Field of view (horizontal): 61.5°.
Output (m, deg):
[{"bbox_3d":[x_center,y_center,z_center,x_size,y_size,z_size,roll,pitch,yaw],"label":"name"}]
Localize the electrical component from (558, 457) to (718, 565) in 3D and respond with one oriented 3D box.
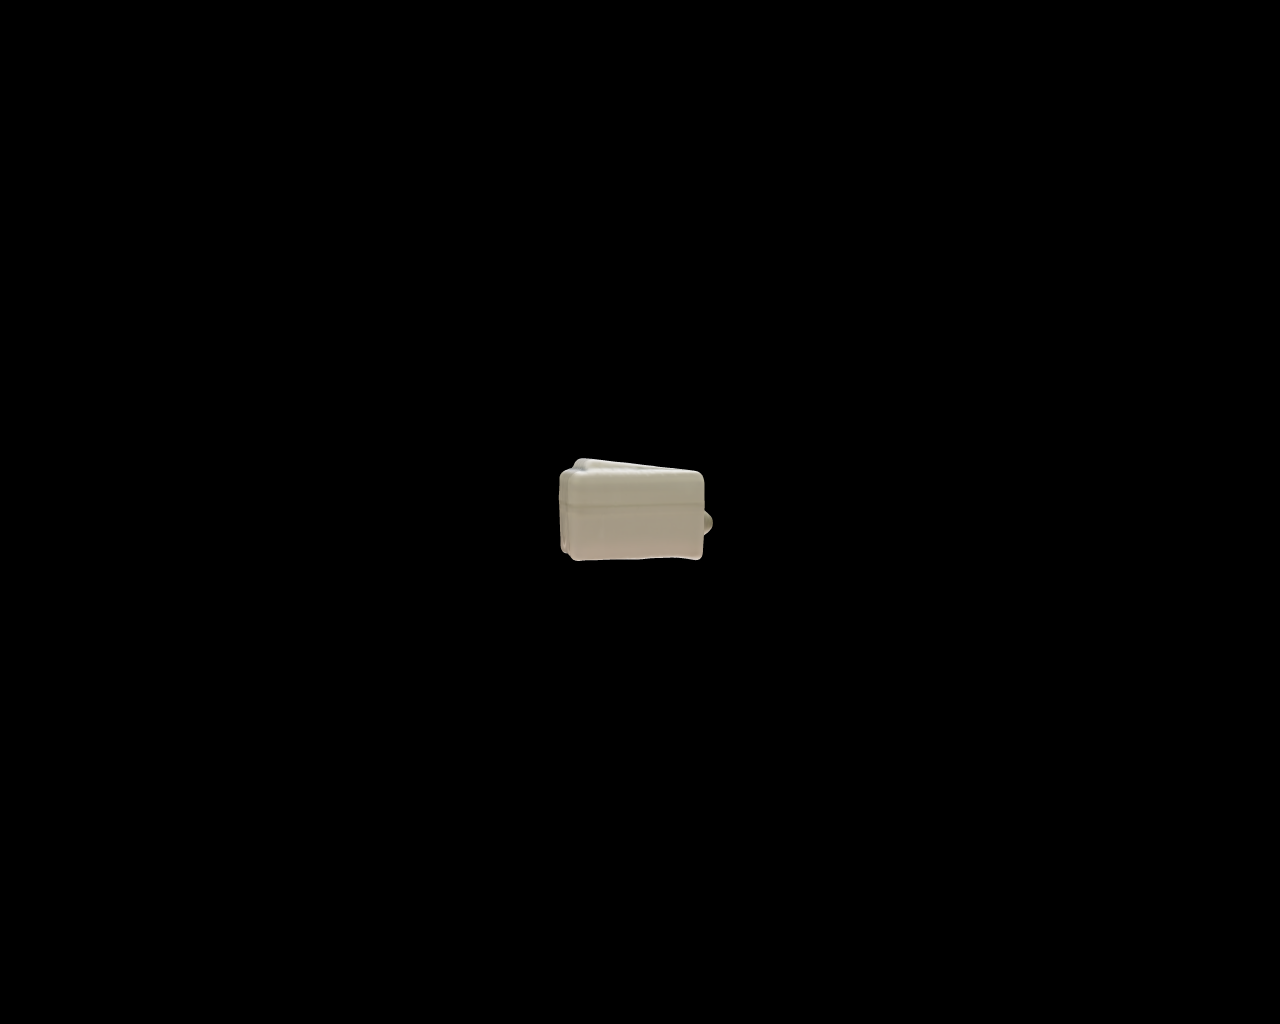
[{"bbox_3d":[0.001,-0.003,0.650,0.096,0.061,0.062,-1,4,-11],"label":"electrical component"}]
